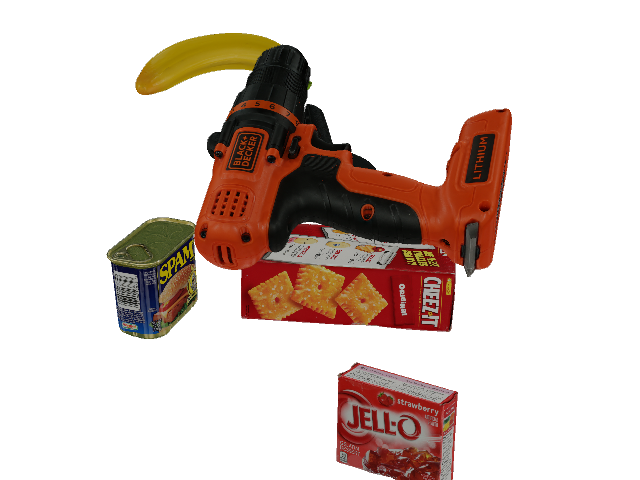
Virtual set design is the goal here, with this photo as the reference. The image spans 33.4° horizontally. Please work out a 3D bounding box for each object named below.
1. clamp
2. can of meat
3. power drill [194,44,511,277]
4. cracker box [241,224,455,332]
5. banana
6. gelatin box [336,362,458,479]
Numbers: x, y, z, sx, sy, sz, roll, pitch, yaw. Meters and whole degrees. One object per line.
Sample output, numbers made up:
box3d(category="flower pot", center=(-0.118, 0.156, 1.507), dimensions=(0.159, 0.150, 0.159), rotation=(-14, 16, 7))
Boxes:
box3d(category="clamp", center=(-0.016, -0.062, 0.907), dimensions=(0.120, 0.039, 0.172), rotation=(-20, 40, -21))
box3d(category="can of meat", center=(-0.161, 0.037, 1.046), dimensions=(0.057, 0.084, 0.102), rotation=(9, 27, 19))
box3d(category="power drill", center=(0.025, -0.053, 0.687), dimensions=(0.188, 0.184, 0.057), rotation=(5, -37, 12))
box3d(category="cracker box", center=(0.034, 0.037, 1.134), dimensions=(0.214, 0.072, 0.164), rotation=(4, 15, 6))
box3d(category="banana", center=(-0.103, -0.182, 1.091), dimensions=(0.197, 0.070, 0.037), rotation=(-8, -40, -30))
box3d(category="gelatin box", center=(0.054, 0.137, 0.784), dimensions=(0.089, 0.073, 0.030), rotation=(13, 22, 31))
